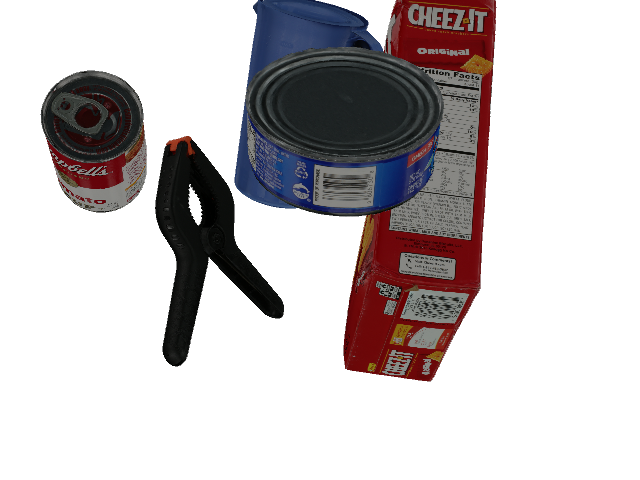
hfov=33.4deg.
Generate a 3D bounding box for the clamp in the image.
[{"bbox_3d":[-0.105,0.004,1.035,0.036,0.210,0.164,-9,1,37],"label":"clamp"}]

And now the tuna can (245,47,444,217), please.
[{"bbox_3d":[0.010,-0.049,0.470,0.086,0.034,0.086,1,41,-1],"label":"tuna can"}]

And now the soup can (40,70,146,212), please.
[{"bbox_3d":[-0.159,-0.068,0.762,0.068,0.068,0.102,0,-19,-8],"label":"soup can"}]

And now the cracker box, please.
[{"bbox_3d":[0.064,-0.034,0.718,0.072,0.213,0.164,8,-26,-1],"label":"cracker box"}]

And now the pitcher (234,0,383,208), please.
[{"bbox_3d":[-0.023,-0.163,1.286,0.144,0.243,0.149,6,23,-15],"label":"pitcher"}]
